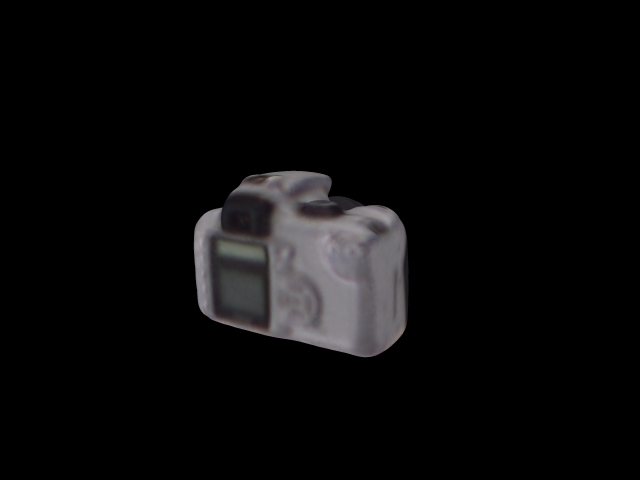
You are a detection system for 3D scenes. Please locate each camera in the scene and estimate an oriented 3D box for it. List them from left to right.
[{"bbox_3d":[0.004,0.001,0.400,0.142,0.101,0.137,8,16,31],"label":"camera"}]
